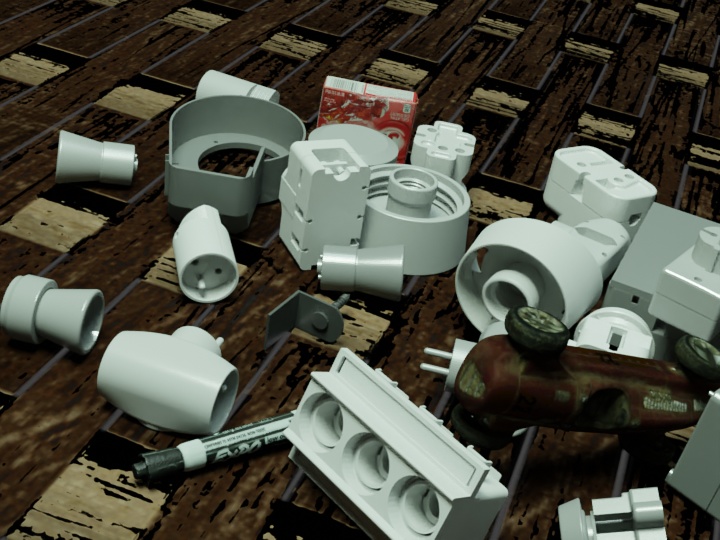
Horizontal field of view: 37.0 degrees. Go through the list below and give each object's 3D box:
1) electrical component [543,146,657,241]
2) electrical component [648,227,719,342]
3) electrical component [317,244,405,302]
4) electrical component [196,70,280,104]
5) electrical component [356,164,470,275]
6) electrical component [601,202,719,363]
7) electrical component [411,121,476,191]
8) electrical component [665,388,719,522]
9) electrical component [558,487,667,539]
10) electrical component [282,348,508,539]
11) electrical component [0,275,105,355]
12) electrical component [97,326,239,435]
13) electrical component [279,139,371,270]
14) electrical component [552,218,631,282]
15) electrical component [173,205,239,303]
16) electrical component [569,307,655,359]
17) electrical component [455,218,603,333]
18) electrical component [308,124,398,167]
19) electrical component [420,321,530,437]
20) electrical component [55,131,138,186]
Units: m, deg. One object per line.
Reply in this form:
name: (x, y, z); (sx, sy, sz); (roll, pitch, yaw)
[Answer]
electrical component: (0.212, -0.063, 0.962); (0.054, 0.059, 0.095); (-11, 37, -30)
electrical component: (0.248, -0.005, 0.745); (0.047, 0.075, 0.083); (30, 37, 28)
electrical component: (0.000, 0.000, 0.823); (0.065, 0.044, 0.044); (4, 32, 0)
electrical component: (-0.114, -0.162, 1.044); (0.081, 0.043, 0.043); (20, 33, 16)
electrical component: (0.040, -0.050, 0.893); (0.108, 0.060, 0.108); (7, 32, -4)
electrical component: (0.249, 0.016, 0.846); (0.089, 0.061, 0.150); (21, 34, 17)
electrical component: (0.072, -0.092, 0.972); (0.058, 0.057, 0.078); (12, 32, 4)
electrical component: (0.245, 0.106, 0.668); (0.061, 0.096, 0.062); (36, 40, 30)
electrical component: (0.142, 0.151, 0.604); (0.055, 0.066, 0.048); (-7, 48, 10)
electrical component: (0.021, 0.111, 0.627); (0.063, 0.078, 0.121); (7, 24, -49)
electrical component: (-0.204, 0.029, 0.714); (0.055, 0.045, 0.045); (12, 32, 5)
electrical component: (-0.114, 0.062, 0.687); (0.077, 0.044, 0.079); (17, 33, 11)
electrical component: (-0.030, -0.054, 0.852); (0.050, 0.089, 0.055); (-6, 35, -24)
electrical component: (0.174, -0.017, 0.894); (0.079, 0.043, 0.077); (25, 35, 24)
electrical component: (-0.119, -0.016, 0.811); (0.043, 0.043, 0.081); (0, 33, -16)
electrical component: (0.175, 0.063, 0.756); (0.078, 0.058, 0.057); (19, 36, 13)
electrical component: (0.122, 0.009, 0.791); (0.099, 0.099, 0.064); (25, 41, 22)
electrical component: (-0.009, -0.094, 0.958); (0.080, 0.051, 0.080); (7, 32, -4)
electrical component: (0.081, 0.069, 0.730); (0.079, 0.044, 0.077); (13, 32, 5)
electrical component: (-0.221, -0.091, 0.906); (0.065, 0.044, 0.044); (6, 32, -16)
